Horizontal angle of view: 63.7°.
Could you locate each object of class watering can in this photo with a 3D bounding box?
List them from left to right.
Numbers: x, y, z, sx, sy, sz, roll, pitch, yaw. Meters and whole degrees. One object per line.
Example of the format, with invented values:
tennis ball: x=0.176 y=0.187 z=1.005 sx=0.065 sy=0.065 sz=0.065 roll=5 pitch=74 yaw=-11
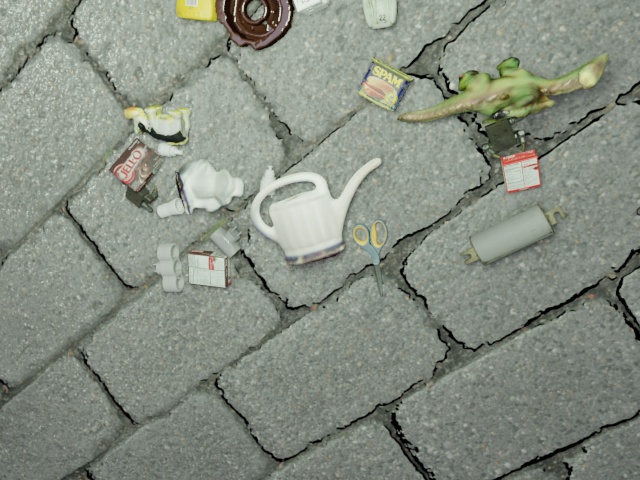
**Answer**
watering can: x=0.004 y=-0.063 z=1.244 sx=0.346 sy=0.105 sz=0.222 roll=-15 pitch=103 yaw=12

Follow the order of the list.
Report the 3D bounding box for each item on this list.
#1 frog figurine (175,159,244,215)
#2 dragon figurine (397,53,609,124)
frog figurine: x=-0.279 y=-0.141 z=1.307 sx=0.160 sy=0.122 sz=0.137 roll=-17 pitch=94 yaw=-19
dragon figurine: x=0.352 y=-0.282 z=1.031 sx=0.408 sy=0.247 sz=0.121 roll=-17 pitch=107 yaw=15
